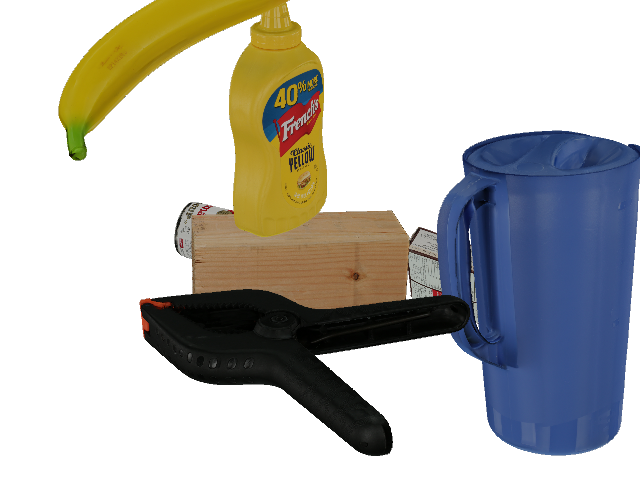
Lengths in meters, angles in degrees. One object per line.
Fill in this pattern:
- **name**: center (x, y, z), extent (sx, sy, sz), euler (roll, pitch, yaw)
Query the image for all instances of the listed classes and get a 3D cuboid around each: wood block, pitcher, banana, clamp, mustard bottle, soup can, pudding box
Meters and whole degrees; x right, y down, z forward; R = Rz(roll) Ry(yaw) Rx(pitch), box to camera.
- **wood block**: center (-0.024, 0.027, 1.060), extent (0.206, 0.091, 0.090), euler (-1, 20, -8)
- **pitcher**: center (0.173, 0.043, 0.834), extent (0.149, 0.243, 0.145), euler (-1, 19, 12)
- **banana**: center (-0.099, -0.125, 0.687), extent (0.070, 0.197, 0.037), euler (40, -18, 24)
- **clamp**: center (-0.016, 0.062, 0.676), extent (0.210, 0.036, 0.164), euler (11, 27, 28)
- **mustard bottle**: center (-0.035, -0.105, 0.887), extent (0.058, 0.192, 0.096), euler (21, 36, 34)
- **soup can**: center (-0.110, -0.003, 1.248), extent (0.102, 0.068, 0.068), euler (13, 4, 19)
- **pudding box**: center (0.151, 0.042, 1.161), extent (0.114, 0.039, 0.090), euler (19, -36, 24)
